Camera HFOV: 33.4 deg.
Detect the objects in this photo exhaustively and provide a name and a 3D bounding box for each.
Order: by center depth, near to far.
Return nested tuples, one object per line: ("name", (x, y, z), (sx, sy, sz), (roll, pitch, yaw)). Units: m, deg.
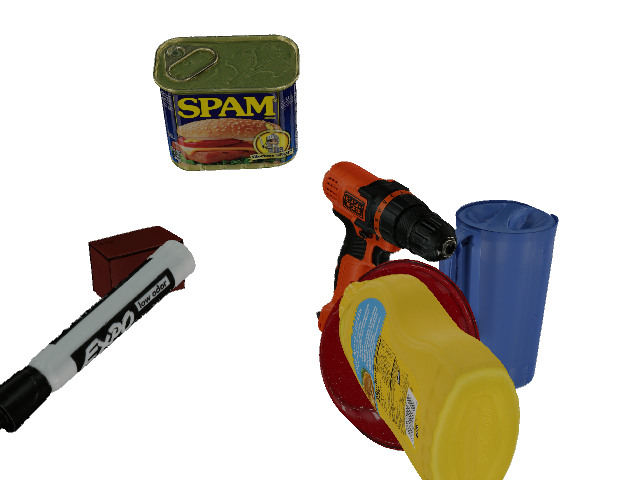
("marker", (-0.099, 0.040, 0.464), (0.020, 0.020, 0.121), (0, 33, 42))
("mustard bottle", (0.056, 0.076, 0.683), (0.058, 0.096, 0.192), (-9, 27, -18))
("can of meat", (-0.065, -0.098, 0.775), (0.102, 0.057, 0.084), (-2, -40, -1))
("bowl", (0.051, 0.094, 0.886), (0.162, 0.162, 0.055), (0, -5, 42))
("foam brick", (-0.175, 0.024, 1.023), (0.078, 0.051, 0.053), (-15, 25, -30))
("power drill", (0.061, 0.032, 1.069), (0.057, 0.188, 0.185), (-9, 29, -32))
("pitcher", (0.234, 0.076, 1.434), (0.149, 0.243, 0.145), (4, 20, 8))
